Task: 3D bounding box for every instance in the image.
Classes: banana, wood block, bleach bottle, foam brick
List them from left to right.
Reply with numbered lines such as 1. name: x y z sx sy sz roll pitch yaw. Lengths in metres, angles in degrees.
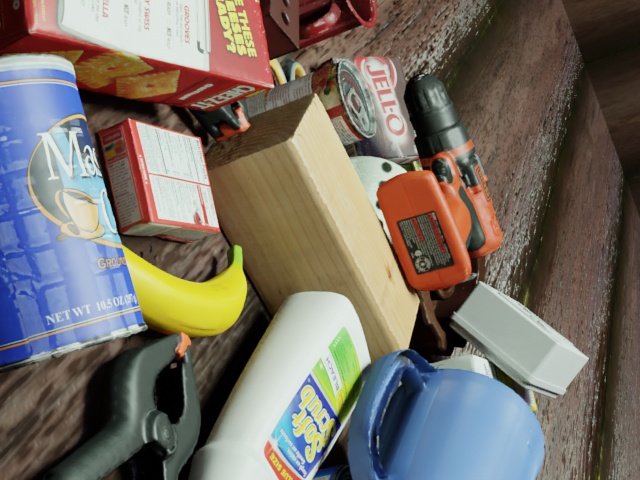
1. banana: -0.099 0.032 0.706 0.070 0.037 0.197 61 19 17
2. foam brick: -0.052 -0.202 0.940 0.053 0.051 0.078 43 37 -48
3. bleach bottle: -0.032 0.140 0.740 0.250 0.068 0.102 -58 140 -54
4. wood block: -0.005 0.001 0.858 0.206 0.090 0.090 62 25 -22

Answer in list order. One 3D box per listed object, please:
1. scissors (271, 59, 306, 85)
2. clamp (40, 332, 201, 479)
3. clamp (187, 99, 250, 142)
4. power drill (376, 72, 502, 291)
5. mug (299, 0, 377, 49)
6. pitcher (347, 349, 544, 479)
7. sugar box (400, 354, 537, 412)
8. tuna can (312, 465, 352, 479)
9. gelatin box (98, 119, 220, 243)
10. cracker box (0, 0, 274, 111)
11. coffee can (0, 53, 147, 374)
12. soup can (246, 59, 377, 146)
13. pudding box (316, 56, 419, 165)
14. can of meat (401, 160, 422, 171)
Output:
1. scissors: -0.027 -0.086 0.959 0.096 0.016 0.202 39 39 -48
2. clamp: -0.110 0.116 0.619 0.120 0.039 0.171 57 23 -43
3. clamp: -0.114 -0.174 0.805 0.164 0.036 0.210 -25 94 -63
4. power drill: 0.106 -0.049 0.950 0.184 0.057 0.187 66 25 -11
5. mug: -0.002 -0.228 1.026 0.093 0.082 0.117 55 29 -34
6. pitcher: 0.072 0.200 0.769 0.242 0.149 0.145 -52 161 -58
7. sugar box: 0.146 0.155 1.076 0.176 0.093 0.048 30 47 -57
8. tuna can: 0.017 0.219 0.827 0.086 0.034 0.086 44 36 -45
9. gelatin box: -0.109 -0.039 0.734 0.089 0.030 0.073 9 65 -64
10. cracker box: -0.132 -0.179 0.684 0.213 0.072 0.164 3 75 -55
11. coffee can: -0.154 -0.008 0.527 0.102 0.103 0.140 -13 87 -66
12. soup can: -0.012 -0.102 0.894 0.068 0.102 0.068 45 36 -46
13. pudding box: 0.051 -0.130 1.087 0.089 0.039 0.113 -8 82 -35
14. can of meat: 0.094 -0.086 1.172 0.083 0.058 0.102 -16 88 -63
